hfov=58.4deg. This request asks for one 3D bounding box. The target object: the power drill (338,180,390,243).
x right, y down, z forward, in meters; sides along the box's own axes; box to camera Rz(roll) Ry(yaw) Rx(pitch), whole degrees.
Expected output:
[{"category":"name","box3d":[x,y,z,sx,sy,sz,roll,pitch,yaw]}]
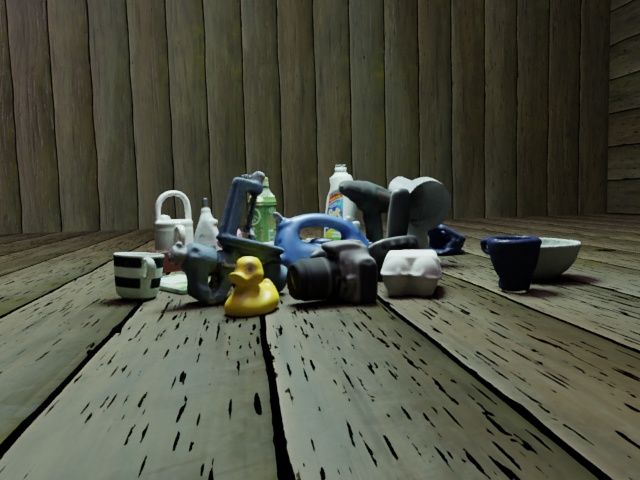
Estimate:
[{"category":"power drill","box3d":[0.128,-0.052,1.498,0.075,0.208,0.230,2,6,38]}]

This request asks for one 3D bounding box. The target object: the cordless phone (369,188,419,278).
[{"category":"cordless phone","box3d":[0.141,-0.015,1.196,0.093,0.185,0.148,3,7,40]}]

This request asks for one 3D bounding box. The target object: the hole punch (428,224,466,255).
[{"category":"hole punch","box3d":[0.341,-0.007,1.590,0.101,0.091,0.108,-4,6,-26]}]

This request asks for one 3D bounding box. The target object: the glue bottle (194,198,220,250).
[{"category":"glue bottle","box3d":[-0.308,-0.028,1.559,0.078,0.173,0.037,-1,5,1]}]

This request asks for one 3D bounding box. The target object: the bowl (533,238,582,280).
[{"category":"bowl","box3d":[0.424,0.039,1.128,0.167,0.075,0.167,-1,5,0]}]

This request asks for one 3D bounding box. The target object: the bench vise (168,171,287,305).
[{"category":"bench vise","box3d":[-0.145,-0.006,0.970,0.121,0.220,0.208,2,6,38]}]

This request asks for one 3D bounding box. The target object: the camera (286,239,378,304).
[{"category":"camera","box3d":[0.010,0.051,0.955,0.137,0.101,0.142,-4,5,-26]}]

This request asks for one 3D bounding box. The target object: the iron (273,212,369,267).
[{"category":"iron","box3d":[0.012,0.005,1.261,0.259,0.141,0.118,-3,5,-17]}]

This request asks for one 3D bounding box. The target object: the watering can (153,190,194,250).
[{"category":"watering can","box3d":[-0.383,-0.030,1.480,0.172,0.194,0.101,2,6,38]}]

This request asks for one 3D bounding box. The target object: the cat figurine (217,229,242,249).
[{"category":"cat figurine","box3d":[-0.224,0.004,1.475,0.067,0.118,0.128,-1,5,11]}]

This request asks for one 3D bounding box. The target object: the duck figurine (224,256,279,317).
[{"category":"duck figurine","box3d":[-0.105,0.067,0.883,0.077,0.086,0.105,1,6,28]}]

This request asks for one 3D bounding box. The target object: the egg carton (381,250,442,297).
[{"category":"egg carton","box3d":[0.164,0.057,1.023,0.107,0.069,0.150,-1,5,9]}]

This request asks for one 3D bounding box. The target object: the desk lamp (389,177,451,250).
[{"category":"desk lamp","box3d":[0.219,-0.047,1.378,0.118,0.213,0.203,-3,5,-18]}]

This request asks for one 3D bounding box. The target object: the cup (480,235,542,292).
[{"category":"cup","box3d":[0.330,0.041,1.009,0.092,0.095,0.117,-5,6,-35]}]
